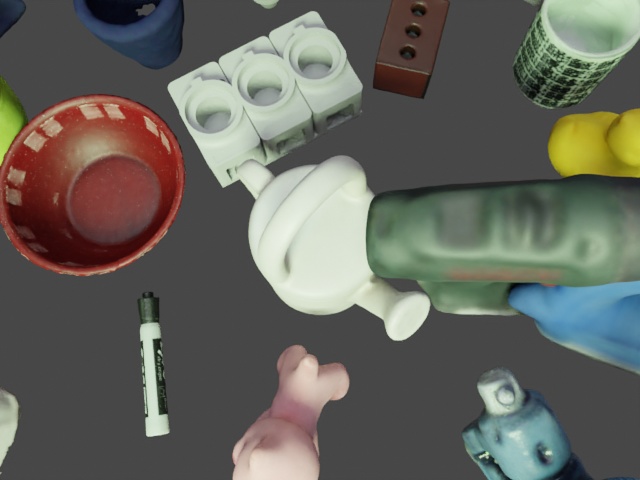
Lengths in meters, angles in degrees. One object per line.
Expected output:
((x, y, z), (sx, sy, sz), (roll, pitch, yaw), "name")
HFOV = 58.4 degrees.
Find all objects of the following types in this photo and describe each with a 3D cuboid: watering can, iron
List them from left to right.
((0.005, 0.000, 0.421), (0.172, 0.194, 0.101), (21, 79, 6), "watering can")
((0.288, 0.048, 0.429), (0.258, 0.141, 0.119), (20, 79, 6), "iron")

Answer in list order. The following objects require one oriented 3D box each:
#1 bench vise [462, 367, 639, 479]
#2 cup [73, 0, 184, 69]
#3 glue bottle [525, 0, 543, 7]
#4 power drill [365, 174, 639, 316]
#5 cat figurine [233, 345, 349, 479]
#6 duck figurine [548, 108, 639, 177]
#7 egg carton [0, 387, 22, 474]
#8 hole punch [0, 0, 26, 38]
((0.165, 0.188, 0.362), (0.207, 0.220, 0.121), (41, 82, 10), "bench vise")
((-0.154, -0.211, 0.522), (0.091, 0.095, 0.118), (30, 80, 8), "cup")
((0.220, -0.280, 0.486), (0.037, 0.173, 0.078), (34, 81, 9), "glue bottle")
((0.145, 0.007, 0.408), (0.229, 0.208, 0.075), (1, 78, 2), "power drill")
((-0.024, 0.144, 0.429), (0.067, 0.118, 0.128), (19, 79, 6), "cat figurine")
((0.255, -0.083, 0.487), (0.104, 0.086, 0.077), (22, 79, 6), "duck figurine")
((-0.310, 0.179, 0.454), (0.107, 0.069, 0.150), (20, 79, 6), "egg carton")
((-0.359, -0.233, 0.535), (0.101, 0.091, 0.109), (40, 82, 9), "hole punch")
